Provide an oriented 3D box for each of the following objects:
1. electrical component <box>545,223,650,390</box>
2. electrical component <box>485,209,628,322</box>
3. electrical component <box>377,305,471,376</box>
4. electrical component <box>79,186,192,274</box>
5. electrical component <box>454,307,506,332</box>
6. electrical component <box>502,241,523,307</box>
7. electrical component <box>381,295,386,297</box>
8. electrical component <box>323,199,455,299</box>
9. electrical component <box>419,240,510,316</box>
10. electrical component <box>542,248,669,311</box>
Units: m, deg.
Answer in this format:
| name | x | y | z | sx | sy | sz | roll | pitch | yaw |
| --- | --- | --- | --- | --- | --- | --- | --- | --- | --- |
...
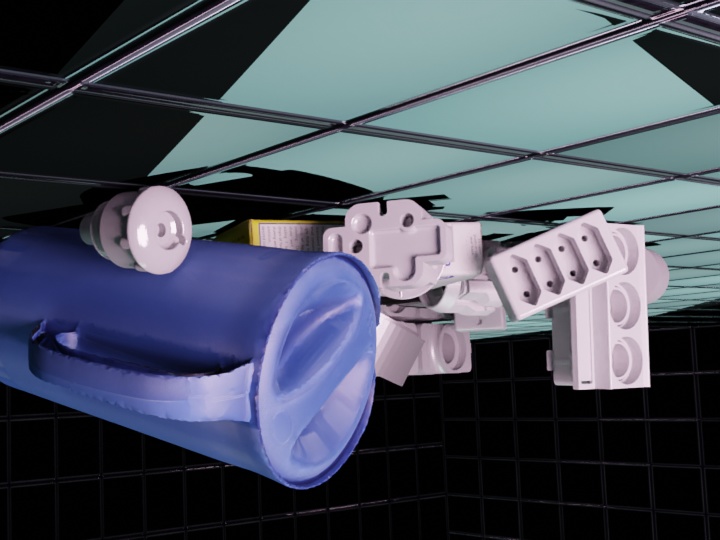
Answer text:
| name | x | y | z | sx | sy | sz | roll | pitch | yaw |
| --- | --- | --- | --- | --- | --- | --- | --- | --- | --- |
| electrical component | 0.180 | 0.028 | 0.820 | 0.079 | 0.121 | 0.063 | 2 | 175 | -36 |
| electrical component | 0.134 | 0.000 | 0.759 | 0.083 | 0.047 | 0.075 | -24 | 174 | -2 |
| electrical component | 0.040 | 0.051 | 1.064 | 0.060 | 0.105 | 0.186 | -7 | 173 | 37 |
| electrical component | -0.128 | -0.022 | 0.593 | 0.062 | 0.048 | 0.048 | 2 | 177 | 34 |
| electrical component | 0.112 | 0.024 | 1.021 | 0.047 | 0.065 | 0.077 | -3 | 174 | 10 |
| electrical component | 0.150 | 0.004 | 0.885 | 0.057 | 0.058 | 0.078 | 1 | 178 | -20 |
| electrical component | 0.000 | 0.000 | 0.854 | 0.062 | 0.043 | 0.043 | -1 | 174 | -2 |
| electrical component | 0.023 | -0.012 | 0.683 | 0.078 | 0.058 | 0.057 | -5 | 171 | 17 |
| electrical component | 0.082 | 0.006 | 0.865 | 0.057 | 0.058 | 0.078 | 2 | 157 | -26 |
| electrical component | 0.199 | 0.008 | 0.963 | 0.138 | 0.052 | 0.074 | -6 | 173 | 29 |
